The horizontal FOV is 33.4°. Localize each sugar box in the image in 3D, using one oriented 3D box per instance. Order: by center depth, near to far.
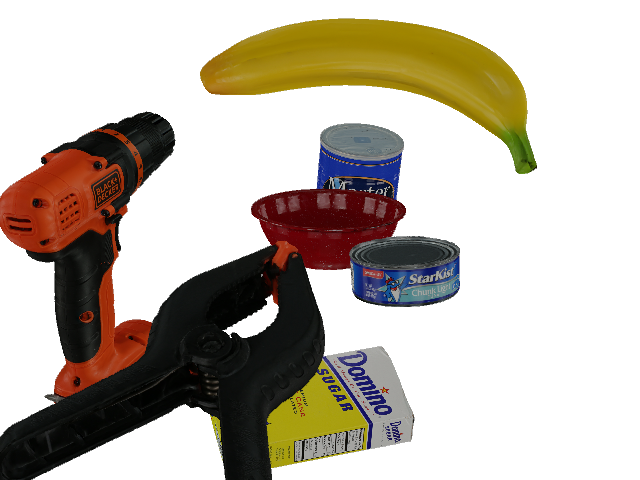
[{"bbox_3d":[-0.011,0.155,0.985,0.176,0.048,0.093,-11,43,-11],"label":"sugar box"}]

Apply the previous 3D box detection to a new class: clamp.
[{"bbox_3d":[-0.040,0.064,0.458,0.120,0.039,0.171,26,48,20],"label":"clamp"}]

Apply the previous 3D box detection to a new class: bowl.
[{"bbox_3d":[0.008,-0.009,1.111,0.162,0.055,0.162,0,17,0],"label":"bowl"}]

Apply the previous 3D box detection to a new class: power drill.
[{"bbox_3d":[-0.150,0.014,0.761,0.057,0.188,0.184,5,25,23],"label":"power drill"}]

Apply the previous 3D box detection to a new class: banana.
[{"bbox_3d":[0.032,-0.094,0.596,0.198,0.069,0.037,15,-32,16],"label":"banana"}]

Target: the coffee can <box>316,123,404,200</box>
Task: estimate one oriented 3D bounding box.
[{"bbox_3d":[0.045,-0.062,1.327,0.103,0.140,0.103,4,28,-2],"label":"coffee can"}]

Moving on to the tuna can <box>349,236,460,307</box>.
[{"bbox_3d":[0.066,0.024,0.828,0.086,0.034,0.086,-3,15,1],"label":"tuna can"}]
